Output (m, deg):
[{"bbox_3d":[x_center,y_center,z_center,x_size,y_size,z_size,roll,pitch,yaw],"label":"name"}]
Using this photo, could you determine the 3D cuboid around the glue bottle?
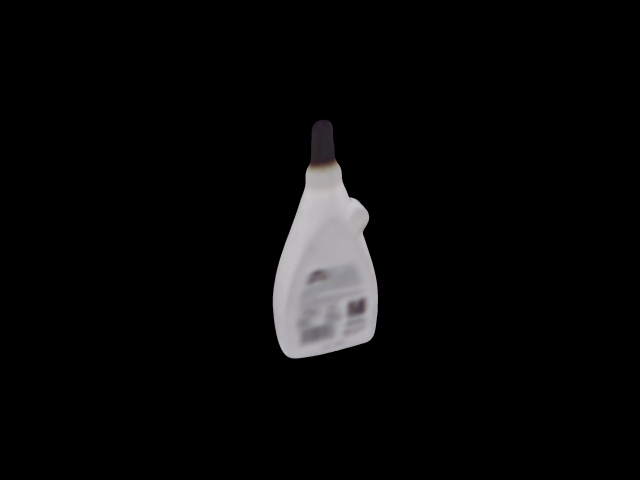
[{"bbox_3d":[0.004,0.001,0.400,0.078,0.173,0.037,-9,30,-16],"label":"glue bottle"}]
